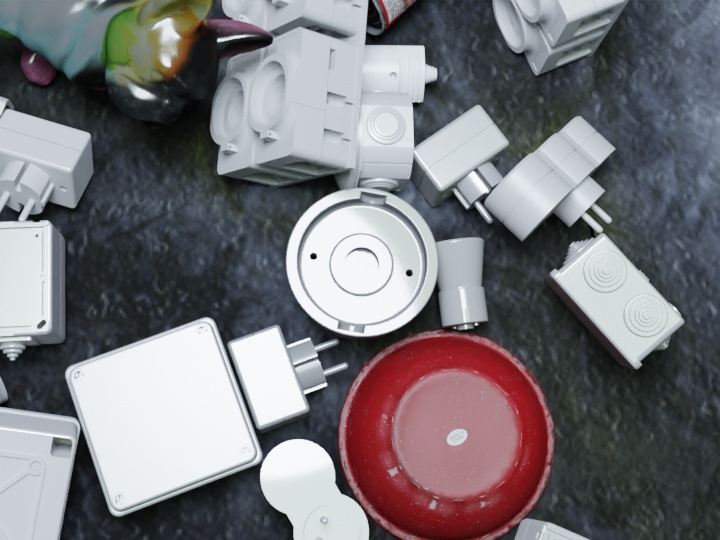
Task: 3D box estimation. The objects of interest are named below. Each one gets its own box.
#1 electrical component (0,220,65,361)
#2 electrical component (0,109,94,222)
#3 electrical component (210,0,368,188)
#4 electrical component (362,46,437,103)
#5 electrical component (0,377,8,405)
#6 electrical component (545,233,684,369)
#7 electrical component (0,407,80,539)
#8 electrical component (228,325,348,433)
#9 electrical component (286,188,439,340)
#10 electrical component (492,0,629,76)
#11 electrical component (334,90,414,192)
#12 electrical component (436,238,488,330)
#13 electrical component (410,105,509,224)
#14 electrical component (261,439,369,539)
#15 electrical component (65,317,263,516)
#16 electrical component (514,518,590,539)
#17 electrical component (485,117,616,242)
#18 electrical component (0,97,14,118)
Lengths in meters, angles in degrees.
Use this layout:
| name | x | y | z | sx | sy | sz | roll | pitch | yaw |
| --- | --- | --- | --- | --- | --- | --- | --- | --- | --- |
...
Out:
| name | x | y | z | sx | sy | sz | roll | pitch | yaw |
| --- | --- | --- | --- | --- | --- | --- | --- | --- | --- |
| electrical component | -0.245 | 0.018 | 0.766 | 0.062 | 0.061 | 0.096 | -3 | 78 | -4 |
| electrical component | -0.239 | -0.067 | 0.780 | 0.066 | 0.047 | 0.076 | 17 | 55 | 0 |
| electrical component | -0.052 | -0.162 | 0.779 | 0.060 | 0.105 | 0.186 | 10 | 80 | -36 |
| electrical component | 0.019 | -0.151 | 0.829 | 0.081 | 0.043 | 0.043 | 0 | 78 | -4 |
| electrical component | -0.301 | 0.076 | 0.752 | 0.077 | 0.044 | 0.079 | -29 | 102 | -9 |
| electrical component | 0.182 | 0.022 | 0.774 | 0.048 | 0.100 | 0.099 | -42 | 83 | 3 |
| electrical component | -0.251 | 0.148 | 0.718 | 0.109 | 0.056 | 0.108 | 10 | 93 | -14 |
| electrical component | -0.048 | 0.073 | 0.774 | 0.077 | 0.047 | 0.065 | -20 | 80 | -7 |
| electrical component | 0.000 | 0.000 | 0.786 | 0.108 | 0.060 | 0.108 | 1 | 78 | -3 |
| electrical component | 0.126 | -0.256 | 0.826 | 0.060 | 0.105 | 0.186 | -23 | 80 | -8 |
| electrical component | 0.009 | -0.095 | 0.798 | 0.051 | 0.080 | 0.080 | 1 | 78 | -9 |
| electrical component | 0.074 | 0.012 | 0.799 | 0.044 | 0.044 | 0.065 | -6 | 83 | -5 |
| electrical component | 0.084 | -0.071 | 0.813 | 0.066 | 0.047 | 0.076 | -35 | 82 | -10 |
| electrical component | -0.020 | 0.180 | 0.739 | 0.052 | 0.073 | 0.138 | -31 | 81 | -9 |
| electrical component | -0.136 | 0.103 | 0.757 | 0.109 | 0.056 | 0.108 | -20 | 80 | -8 |
| electrical component | 0.151 | 0.220 | 0.751 | 0.096 | 0.061 | 0.061 | 24 | 77 | -6 |
| electrical component | 0.153 | -0.057 | 0.784 | 0.074 | 0.052 | 0.138 | 44 | 40 | 7 |
| electrical component | -0.298 | -0.096 | 0.791 | 0.057 | 0.058 | 0.078 | 18 | 78 | -2 |
